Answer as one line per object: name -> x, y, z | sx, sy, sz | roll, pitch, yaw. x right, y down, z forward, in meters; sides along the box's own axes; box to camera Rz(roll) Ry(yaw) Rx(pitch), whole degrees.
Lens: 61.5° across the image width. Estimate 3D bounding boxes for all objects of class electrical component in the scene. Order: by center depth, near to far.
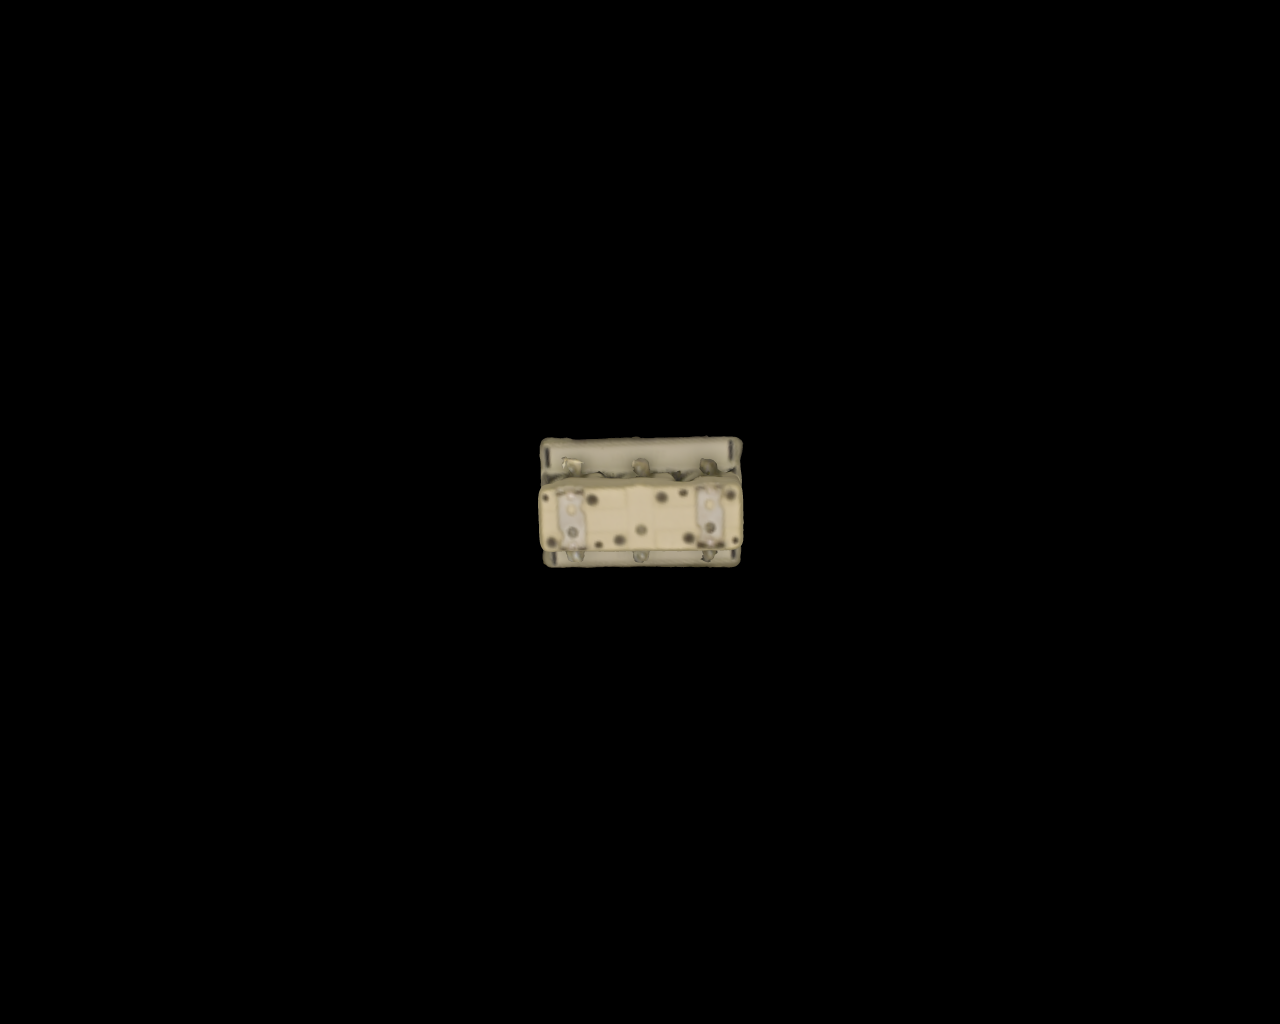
electrical component -> 0.001, -0.003, 0.650 | 0.121, 0.078, 0.063 | 0, 13, 0
